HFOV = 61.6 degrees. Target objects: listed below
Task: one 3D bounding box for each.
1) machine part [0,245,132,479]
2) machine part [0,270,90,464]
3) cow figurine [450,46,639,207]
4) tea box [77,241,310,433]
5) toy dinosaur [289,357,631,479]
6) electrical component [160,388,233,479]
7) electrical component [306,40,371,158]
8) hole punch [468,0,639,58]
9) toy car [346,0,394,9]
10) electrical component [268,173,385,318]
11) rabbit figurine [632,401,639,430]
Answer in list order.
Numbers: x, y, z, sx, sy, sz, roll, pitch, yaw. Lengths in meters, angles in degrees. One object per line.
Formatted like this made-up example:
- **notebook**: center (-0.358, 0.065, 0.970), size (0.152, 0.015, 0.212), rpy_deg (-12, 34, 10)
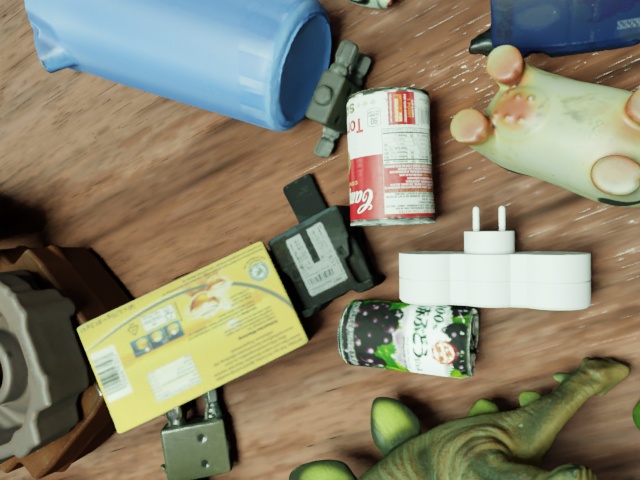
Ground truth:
- **machine part**: center (-0.285, 0.121, 0.565), size (0.201, 0.087, 0.201), rpy_deg (45, 108, 15)
- **machine part**: center (-0.291, 0.115, 0.492), size (0.180, 0.056, 0.179), rpy_deg (1, 93, 23)
- **cow figurine**: center (0.200, -0.054, 0.354), size (0.195, 0.127, 0.085), rpy_deg (28, 102, 33)
- **tea box**: center (-0.103, 0.081, 0.465), size (0.170, 0.068, 0.098), rpy_deg (-23, 82, -6)
- **toy dinosaur**: center (0.036, 0.231, 0.359), size (0.471, 0.199, 0.105), rpy_deg (-39, 108, -13)
- **electrical component**: center (-0.126, 0.198, 0.526), size (0.078, 0.045, 0.102), rpy_deg (-15, 88, -6)
- **electrical component**: center (0.013, -0.114, 0.447), size (0.021, 0.063, 0.094), rpy_deg (29, 103, 19)
- **hole punch**: center (0.173, -0.190, 0.369), size (0.142, 0.092, 0.115), rpy_deg (0, 95, 19)
- **toy car**: center (-0.003, -0.262, 0.455), size (0.202, 0.056, 0.073), rpy_deg (33, 97, 17)
- **electrical component**: center (-0.001, -0.001, 0.466), size (0.075, 0.047, 0.119), rpy_deg (-24, 84, 20)
- **rabbit figurine**: center (0.285, 0.143, 0.336), size (0.159, 0.121, 0.170), rpy_deg (20, 81, 27)
